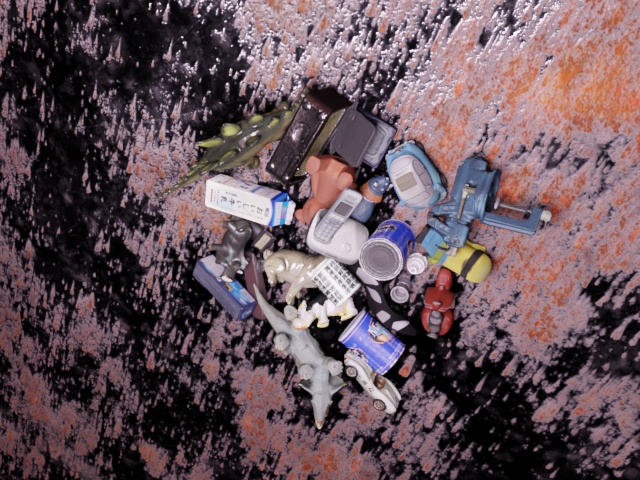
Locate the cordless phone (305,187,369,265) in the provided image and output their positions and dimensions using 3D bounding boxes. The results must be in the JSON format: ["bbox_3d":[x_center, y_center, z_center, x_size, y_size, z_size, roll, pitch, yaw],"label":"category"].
[{"bbox_3d":[0.064,-0.040,1.228,0.146,0.089,0.184,23,130,-20],"label":"cordless phone"}]

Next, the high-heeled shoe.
[{"bbox_3d":[0.167,0.128,1.340,0.249,0.086,0.145,31,98,-10],"label":"high-heeled shoe"}]

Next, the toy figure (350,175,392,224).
[{"bbox_3d":[0.112,-0.096,1.274,0.058,0.064,0.154,41,121,14],"label":"toy figure"}]

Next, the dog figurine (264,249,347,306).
[{"bbox_3d":[-0.035,0.054,1.382,0.190,0.121,0.172,-39,101,17],"label":"dog figurine"}]

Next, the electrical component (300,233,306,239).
[{"bbox_3d":[-0.003,-0.004,1.355,0.094,0.021,0.063,0,155,44],"label":"electrical component"}]

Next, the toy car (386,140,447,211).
[{"bbox_3d":[0.208,-0.136,1.197,0.109,0.103,0.161,-25,100,27],"label":"toy car"}]

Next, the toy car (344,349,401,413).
[{"bbox_3d":[0.139,0.372,1.435,0.056,0.073,0.201,-38,92,33],"label":"toy car"}]

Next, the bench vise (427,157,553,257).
[{"bbox_3d":[0.356,-0.055,1.133,0.241,0.128,0.223,16,81,24],"label":"bench vise"}]

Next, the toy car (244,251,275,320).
[{"bbox_3d":[-0.174,0.125,1.484,0.089,0.053,0.202,7,112,42],"label":"toy car"}]

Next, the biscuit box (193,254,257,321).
[{"bbox_3d":[-0.265,0.132,1.490,0.203,0.059,0.062,44,130,19],"label":"biscuit box"}]

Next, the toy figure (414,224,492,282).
[{"bbox_3d":[0.304,0.033,1.228,0.180,0.089,0.082,32,124,6],"label":"toy figure"}]

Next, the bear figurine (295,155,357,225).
[{"bbox_3d":[0.005,-0.103,1.282,0.120,0.132,0.195,31,112,7],"label":"bear figurine"}]

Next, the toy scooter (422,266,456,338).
[{"bbox_3d":[0.278,0.161,1.262,0.075,0.135,0.183,11,114,17],"label":"toy scooter"}]

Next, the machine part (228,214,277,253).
[{"bbox_3d":[-0.183,-0.028,1.440,0.139,0.039,0.084,40,127,2],"label":"machine part"}]

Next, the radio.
[{"bbox_3d":[-0.030,-0.234,1.242,0.073,0.131,0.229,38,119,9],"label":"radio"}]

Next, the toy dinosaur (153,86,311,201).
[{"bbox_3d":[-0.206,-0.220,1.283,0.471,0.198,0.105,-33,87,27],"label":"toy dinosaur"}]

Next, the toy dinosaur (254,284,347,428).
[{"bbox_3d":[-0.052,0.294,1.456,0.405,0.131,0.192,58,165,13],"label":"toy dinosaur"}]

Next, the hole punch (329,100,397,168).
[{"bbox_3d":[0.099,-0.233,1.226,0.116,0.092,0.142,49,128,33],"label":"hole punch"}]

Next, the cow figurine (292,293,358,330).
[{"bbox_3d":[0.003,0.171,1.372,0.068,0.167,0.098,122,133,-68],"label":"cow figurine"}]

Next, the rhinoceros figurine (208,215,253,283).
[{"bbox_3d":[-0.227,0.025,1.413,0.112,0.073,0.190,29,119,12],"label":"rhinoceros figurine"}]
